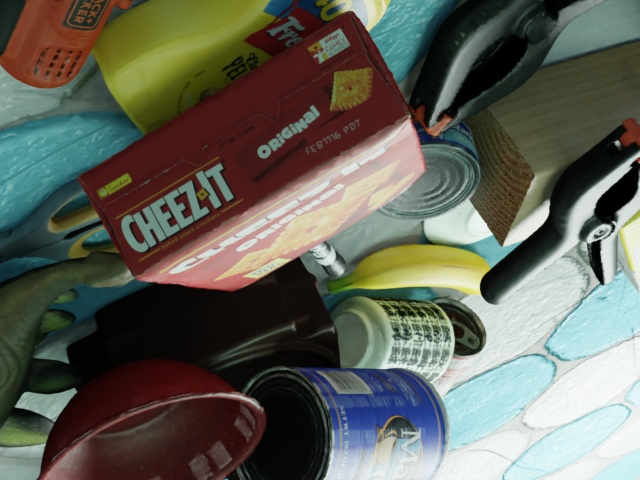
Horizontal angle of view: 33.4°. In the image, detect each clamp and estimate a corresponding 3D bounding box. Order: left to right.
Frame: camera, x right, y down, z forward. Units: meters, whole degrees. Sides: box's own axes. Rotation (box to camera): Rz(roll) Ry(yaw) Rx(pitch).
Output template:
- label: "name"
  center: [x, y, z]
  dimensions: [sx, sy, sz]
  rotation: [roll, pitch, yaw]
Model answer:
- label: "clamp"
  center: [0.130, -0.154, 0.681]
  dimensions: [0.210, 0.036, 0.164]
  rotation: [-43, 147, 17]
- label: "clamp"
  center: [0.198, -0.015, 0.766]
  dimensions: [0.120, 0.039, 0.172]
  rotation: [-7, 144, -35]

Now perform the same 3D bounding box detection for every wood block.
- label: "wood block"
  center: [0.213, -0.081, 0.809]
  dimensions: [0.205, 0.090, 0.091]
  rotation: [-18, 148, -19]

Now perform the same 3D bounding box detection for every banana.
- label: "banana"
  center: [0.099, 0.027, 0.939]
  dimensions: [0.197, 0.037, 0.070]
  rotation: [4, 165, -40]

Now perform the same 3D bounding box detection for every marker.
- label: "marker"
  center: [-0.005, 0.001, 0.822]
  dimensions: [0.020, 0.020, 0.121]
  rotation: [-32, 150, 6]

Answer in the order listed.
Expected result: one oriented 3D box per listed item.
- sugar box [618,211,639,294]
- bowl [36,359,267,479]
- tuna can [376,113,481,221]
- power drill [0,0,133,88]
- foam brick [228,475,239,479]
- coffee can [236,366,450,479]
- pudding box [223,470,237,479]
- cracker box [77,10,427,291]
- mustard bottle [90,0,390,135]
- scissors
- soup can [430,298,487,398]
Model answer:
- label: "sugar box"
  center: [0.265, -0.024, 0.938]
  dimensions: [0.048, 0.093, 0.176]
  rotation: [-34, 151, 9]
- label: "bowl"
  center: [-0.120, 0.128, 0.717]
  dimensions: [0.162, 0.055, 0.162]
  rotation: [-20, 147, -14]
- label: "tuna can"
  center: [0.071, -0.052, 0.766]
  dimensions: [0.086, 0.034, 0.086]
  rotation: [-5, 142, -4]
- label: "power drill"
  center: [-0.151, -0.141, 0.441]
  dimensions: [0.187, 0.057, 0.185]
  rotation: [0, 140, -40]
- label: "foam brick"
  center: [-0.056, 0.235, 1.105]
  dimensions: [0.078, 0.053, 0.051]
  rotation: [-16, 148, -21]
- label: "coffee can"
  center: [0.017, 0.148, 0.812]
  dimensions: [0.140, 0.103, 0.103]
  rotation: [8, 134, -47]
- label: "pudding box"
  center: [-0.117, 0.203, 1.019]
  dimensions: [0.113, 0.039, 0.090]
  rotation: [-18, 148, -19]
- label: "cracker box"
  center: [-0.023, -0.037, 0.627]
  dimensions: [0.164, 0.072, 0.213]
  rotation: [-31, 173, 5]
- label: "mustard bottle"
  center: [-0.023, -0.123, 0.577]
  dimensions: [0.191, 0.058, 0.096]
  rotation: [-30, 155, 2]
- label: "scissors"
  center: [-0.195, 0.013, 0.683]
  dimensions: [0.202, 0.016, 0.096]
  rotation: [-28, 151, 0]
- label: "soup can"
  center: [0.110, 0.114, 1.044]
  dimensions: [0.068, 0.068, 0.102]
  rotation: [-8, 145, -32]
